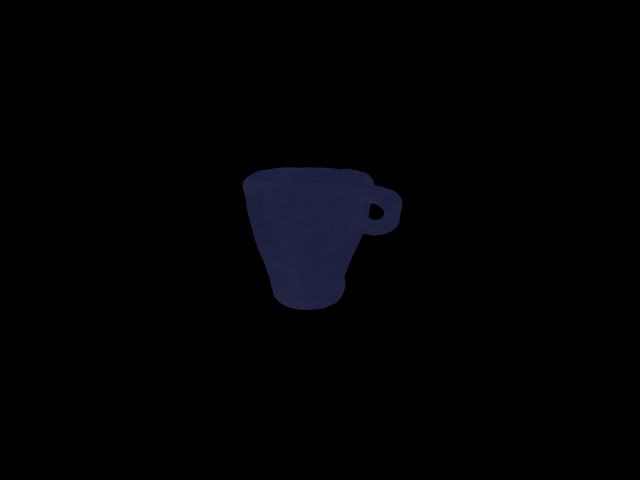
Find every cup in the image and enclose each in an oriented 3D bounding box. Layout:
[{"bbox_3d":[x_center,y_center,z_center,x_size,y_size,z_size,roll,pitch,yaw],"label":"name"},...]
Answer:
[{"bbox_3d":[0.004,0.001,0.400,0.117,0.095,0.092,10,18,33],"label":"cup"}]
